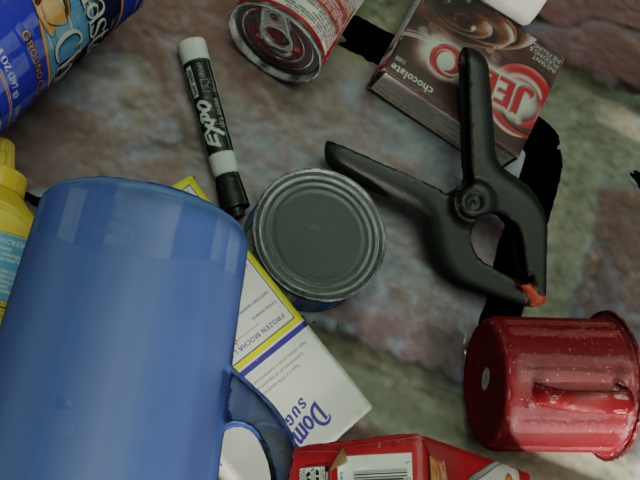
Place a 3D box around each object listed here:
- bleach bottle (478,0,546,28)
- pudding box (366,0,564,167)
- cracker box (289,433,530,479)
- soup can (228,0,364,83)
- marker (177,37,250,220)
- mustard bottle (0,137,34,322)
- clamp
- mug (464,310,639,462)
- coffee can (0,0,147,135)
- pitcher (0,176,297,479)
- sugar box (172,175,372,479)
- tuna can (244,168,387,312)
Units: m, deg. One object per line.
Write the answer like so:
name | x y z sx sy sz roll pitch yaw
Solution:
bleach bottle | 0.059 -0.251 0.741 0.250 0.068 0.102 31 95 -5
pudding box | 0.101 -0.114 0.733 0.113 0.039 0.090 31 66 -6
cracker box | 0.056 0.191 0.530 0.072 0.213 0.164 -9 71 21
soup can | -0.005 -0.163 0.698 0.068 0.069 0.102 34 65 -5
marker | -0.067 -0.070 0.674 0.020 0.020 0.121 -11 77 -21
mustard bottle | -0.193 0.033 0.575 0.096 0.058 0.191 14 69 -19
clamp | 0.083 -0.024 0.688 0.120 0.039 0.171 -26 94 2
mug | 0.141 0.089 0.640 0.081 0.117 0.093 3 93 -12
coffee can | -0.176 -0.133 0.600 0.103 0.103 0.140 39 55 -3
pitcher | -0.096 0.100 0.509 0.149 0.145 0.243 25 67 -40
sugar box | -0.061 0.058 0.620 0.093 0.048 0.176 -36 90 -24
tuna can | -0.004 0.001 0.663 0.086 0.034 0.086 6 71 -16
